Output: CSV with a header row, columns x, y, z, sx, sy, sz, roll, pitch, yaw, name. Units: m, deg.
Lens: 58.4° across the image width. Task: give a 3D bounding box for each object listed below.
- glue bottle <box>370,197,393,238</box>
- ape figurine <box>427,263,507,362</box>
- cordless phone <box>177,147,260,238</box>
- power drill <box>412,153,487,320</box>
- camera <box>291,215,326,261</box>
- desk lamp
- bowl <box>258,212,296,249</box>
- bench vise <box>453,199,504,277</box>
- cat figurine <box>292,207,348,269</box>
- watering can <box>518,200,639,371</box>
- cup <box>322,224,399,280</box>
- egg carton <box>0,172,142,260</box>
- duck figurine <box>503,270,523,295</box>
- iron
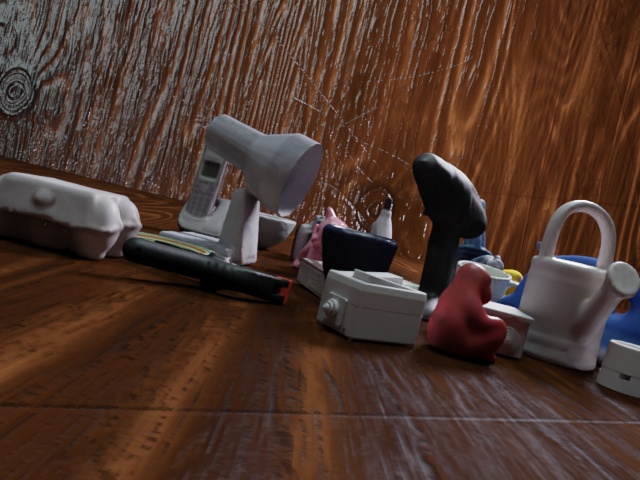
x,y,z,sx,sy,sz,roll,pitch,yaw,name
0.129,-0.008,1.236,0.037,0.173,0.078,13,3,-22,glue bottle
0.147,0.069,0.571,0.076,0.092,0.077,13,3,-22,ape figurine
-0.183,-0.085,1.101,0.147,0.185,0.094,14,3,4,cordless phone
0.164,0.003,0.790,0.075,0.208,0.230,15,3,32,power drill
0.014,0.003,1.183,0.143,0.101,0.136,14,3,-8,camera
-0.114,-0.072,0.857,0.202,0.213,0.118,15,3,15,desk lamp
-0.140,-0.024,1.232,0.167,0.075,0.167,14,3,0,bowl
0.317,0.018,1.153,0.122,0.220,0.206,12,3,-33,bench vise
0.009,0.003,0.960,0.067,0.118,0.127,13,3,-20,cat figurine
0.304,0.050,0.681,0.101,0.194,0.172,12,3,-32,watering can
0.033,0.033,0.689,0.092,0.095,0.117,13,3,-26,cup
-0.277,-0.027,0.621,0.150,0.069,0.107,14,3,4,egg carton
0.382,0.102,1.178,0.104,0.086,0.078,15,3,22,duck figurine
0.381,0.092,0.778,0.119,0.141,0.257,12,3,-41,iron
